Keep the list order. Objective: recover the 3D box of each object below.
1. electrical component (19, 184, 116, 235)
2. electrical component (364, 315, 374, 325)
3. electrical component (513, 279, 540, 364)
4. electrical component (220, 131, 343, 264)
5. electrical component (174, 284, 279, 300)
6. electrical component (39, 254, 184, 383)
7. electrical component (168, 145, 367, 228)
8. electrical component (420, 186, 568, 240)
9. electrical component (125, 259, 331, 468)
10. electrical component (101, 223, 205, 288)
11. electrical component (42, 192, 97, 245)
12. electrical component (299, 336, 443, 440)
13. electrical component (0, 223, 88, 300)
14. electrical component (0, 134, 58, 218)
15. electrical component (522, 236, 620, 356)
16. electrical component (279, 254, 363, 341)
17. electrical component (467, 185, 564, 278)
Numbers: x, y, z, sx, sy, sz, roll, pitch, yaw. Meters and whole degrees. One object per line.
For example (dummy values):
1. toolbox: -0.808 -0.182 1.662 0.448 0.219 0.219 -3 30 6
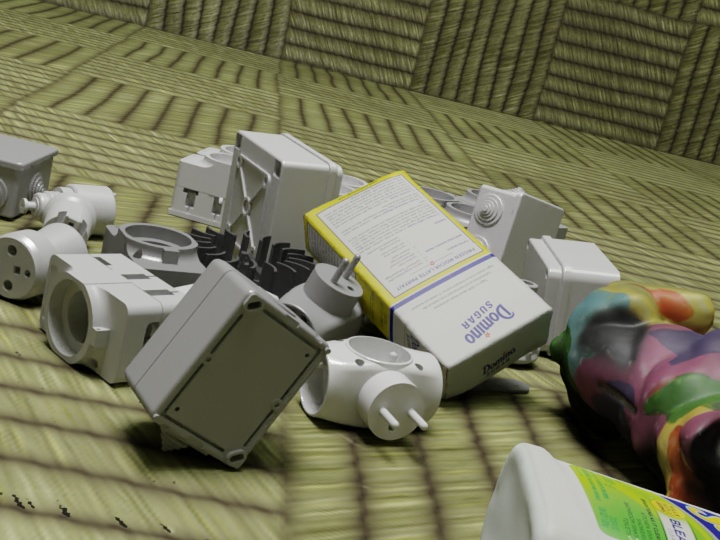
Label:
1. electrical component: -0.233 -0.049 0.863 0.078 0.040 0.040 2 20 -39
2. electrical component: 0.050 0.018 0.840 0.096 0.061 0.062 19 16 16
3. electrical component: 0.121 0.039 0.830 0.048 0.062 0.048 13 15 -4
4. electrical component: -0.069 -0.050 0.889 0.056 0.108 0.109 3 19 -28
5. electrical component: -0.073 0.042 0.670 0.077 0.047 0.066 25 18 24
6. electrical component: -0.151 0.027 0.645 0.056 0.050 0.089 -2 22 -46
7. electrical component: -0.075 -0.068 1.037 0.186 0.060 0.105 16 15 5
8. electrical component: 0.120 -0.041 1.121 0.186 0.060 0.105 -2 22 -46
9. electrical component: -0.075 0.051 0.560 0.062 0.096 0.061 39 -2 -35
10. electrical component: -0.142 0.003 0.729 0.050 0.055 0.089 6 17 -30
11. electrical component: -0.223 -0.034 0.820 0.040 0.040 0.046 11 21 -14
12. electrical component: 0.014 0.074 0.637 0.077 0.044 0.079 7 17 -26
13. electrical component: -0.215 -0.006 0.716 0.045 0.045 0.055 19 16 17
14. electrical component: -0.310 -0.082 0.893 0.100 0.048 0.099 14 15 0
15. electrical component: 0.172 0.021 0.902 0.057 0.078 0.113 6 16 -2
16. electrical component: -0.024 0.022 0.726 0.043 0.079 0.077 37 21 14
17. electrical component: 0.141 -0.029 1.021 0.048 0.099 0.100 21 5 37
